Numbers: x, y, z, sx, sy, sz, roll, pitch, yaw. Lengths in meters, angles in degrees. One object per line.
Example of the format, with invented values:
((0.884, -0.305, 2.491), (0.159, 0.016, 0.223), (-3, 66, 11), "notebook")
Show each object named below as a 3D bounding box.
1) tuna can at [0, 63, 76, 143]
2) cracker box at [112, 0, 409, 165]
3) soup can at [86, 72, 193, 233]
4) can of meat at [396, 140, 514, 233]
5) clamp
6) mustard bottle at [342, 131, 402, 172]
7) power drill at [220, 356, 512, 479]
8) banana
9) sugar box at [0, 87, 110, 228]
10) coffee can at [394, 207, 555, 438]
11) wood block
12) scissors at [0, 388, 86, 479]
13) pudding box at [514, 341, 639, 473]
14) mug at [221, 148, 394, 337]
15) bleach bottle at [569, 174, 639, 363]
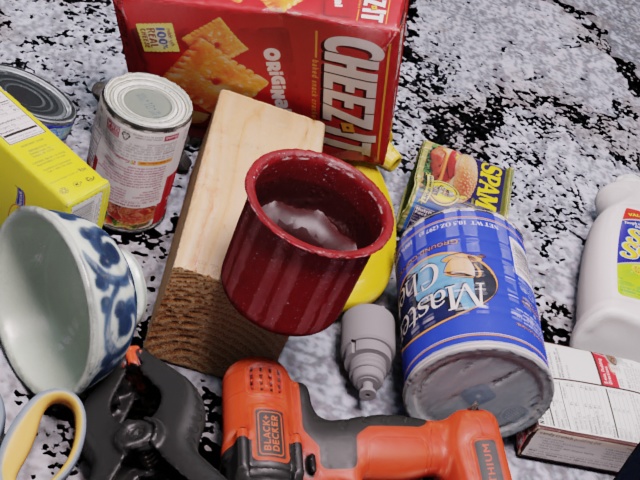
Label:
((-0.233, -0.101, 0.823), (0.086, 0.034, 0.086), (27, 22, -12), "tuna can")
((-0.044, -0.143, 0.840), (0.214, 0.164, 0.072), (9, 58, 5), "cracker box")
((-0.138, -0.065, 0.795), (0.068, 0.102, 0.068), (13, 41, -12), "soup can")
((0.116, -0.034, 0.922), (0.084, 0.057, 0.102), (20, 39, 0), "can of meat")
((-0.094, 0.127, 0.628), (0.120, 0.039, 0.171), (-4, 41, -1), "clamp")
((-0.003, -0.124, 0.961), (0.192, 0.058, 0.096), (41, 49, 19), "mustard bottle")
((0.029, 0.161, 0.661), (0.187, 0.057, 0.184), (10, 46, -18), "power drill")
((0.032, -0.002, 0.846), (0.069, 0.037, 0.197), (49, 32, -21), "banana")
((-0.225, -0.051, 0.745), (0.176, 0.093, 0.048), (37, 42, 17), "sugar box")
((0.108, 0.060, 0.774), (0.102, 0.103, 0.140), (14, 42, -12), "coffee can")
((-0.057, -0.006, 0.778), (0.090, 0.091, 0.206), (17, 40, -9), "wood block")
((-0.197, 0.151, 0.564), (0.096, 0.016, 0.201), (32, 50, -2), "scissors")
((0.196, 0.125, 0.797), (0.113, 0.039, 0.090), (11, 41, -12), "pudding box")
((-0.004, 0.001, 0.659), (0.093, 0.082, 0.117), (43, 43, 21), "mug")
((0.270, 0.017, 0.936), (0.102, 0.068, 0.250), (22, 37, -4), "bleach bottle")
